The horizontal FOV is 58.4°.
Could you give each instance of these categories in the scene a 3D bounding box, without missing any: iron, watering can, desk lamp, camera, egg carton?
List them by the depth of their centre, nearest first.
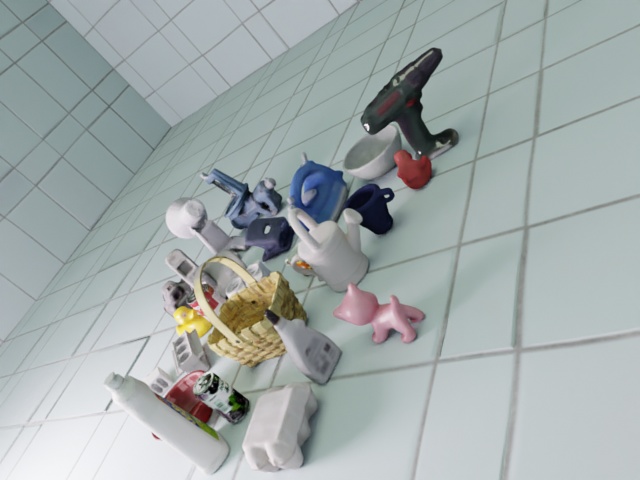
[{"bbox_3d":[-0.064,0.309,0.949,0.107,0.069,0.150,-24,32,33],"label":"egg carton"},{"bbox_3d":[0.010,0.003,1.154,0.173,0.194,0.100,-44,27,-2],"label":"watering can"},{"bbox_3d":[-0.027,-0.101,1.416,0.118,0.142,0.258,-23,33,35],"label":"iron"},{"bbox_3d":[-0.386,0.142,1.598,0.143,0.101,0.136,-52,28,-16],"label":"camera"},{"bbox_3d":[-0.330,-0.037,1.656,0.202,0.214,0.118,3,52,55],"label":"desk lamp"}]

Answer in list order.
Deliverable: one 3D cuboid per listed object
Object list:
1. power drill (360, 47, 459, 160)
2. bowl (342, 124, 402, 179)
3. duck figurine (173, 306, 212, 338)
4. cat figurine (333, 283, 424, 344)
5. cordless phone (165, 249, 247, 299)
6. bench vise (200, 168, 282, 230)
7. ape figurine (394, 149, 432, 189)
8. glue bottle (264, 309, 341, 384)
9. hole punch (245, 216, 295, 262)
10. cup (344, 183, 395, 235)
[{"bbox_3d":[0.216,-0.285,1.277,0.229,0.209,0.075,-32,29,21],"label":"power drill"},{"bbox_3d":[0.141,-0.204,1.412,0.167,0.075,0.167,-32,29,21],"label":"bowl"},{"bbox_3d":[-0.333,0.205,1.450,0.104,0.086,0.077,-27,31,28],"label":"duck figurine"},{"bbox_3d":[0.090,0.117,0.963,0.127,0.118,0.067,-15,38,43],"label":"cat figurine"},{"bbox_3d":[-0.294,0.069,1.483,0.148,0.185,0.093,-50,28,-13],"label":"cordless phone"},{"bbox_3d":[-0.228,-0.149,1.673,0.207,0.220,0.121,-35,28,15],"label":"bench vise"},{"bbox_3d":[0.197,-0.161,1.253,0.077,0.092,0.076,-19,35,39],"label":"ape figurine"},{"bbox_3d":[-0.036,0.174,0.992,0.037,0.173,0.078,-7,44,50],"label":"glue bottle"},{"bbox_3d":[-0.130,-0.016,1.489,0.101,0.091,0.108,-28,30,28],"label":"hole punch"},{"bbox_3d":[0.122,-0.062,1.207,0.117,0.095,0.092,-22,34,36],"label":"cup"}]
